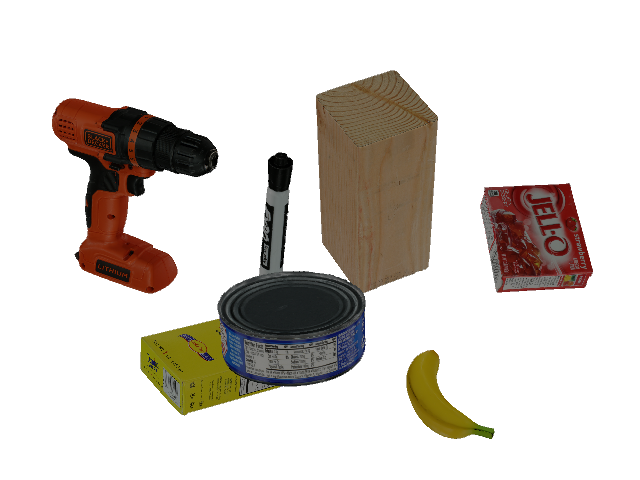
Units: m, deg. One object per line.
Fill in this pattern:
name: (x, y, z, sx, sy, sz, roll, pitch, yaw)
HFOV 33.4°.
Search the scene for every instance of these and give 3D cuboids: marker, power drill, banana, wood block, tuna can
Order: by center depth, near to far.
tuna can: (-0.016, 0.050, 0.621, 0.086, 0.034, 0.086, -2, 23, 1)
marker: (-0.034, -0.016, 0.822, 0.020, 0.121, 0.020, 4, 40, -4)
power drill: (-0.185, -0.043, 1.079, 0.185, 0.188, 0.057, 18, 32, 23)
wood block: (0.057, -0.056, 1.087, 0.090, 0.206, 0.091, -20, 48, -17)
banana: (0.137, 0.184, 1.269, 0.069, 0.037, 0.198, 10, 21, -19)

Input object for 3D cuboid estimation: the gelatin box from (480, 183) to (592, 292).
gelatin box: (0.173, -0.003, 0.863, 0.073, 0.089, 0.030, -3, -33, -4)

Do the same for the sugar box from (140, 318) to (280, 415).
sugar box: (-0.081, 0.114, 1.067, 0.175, 0.048, 0.093, -15, 33, -31)
